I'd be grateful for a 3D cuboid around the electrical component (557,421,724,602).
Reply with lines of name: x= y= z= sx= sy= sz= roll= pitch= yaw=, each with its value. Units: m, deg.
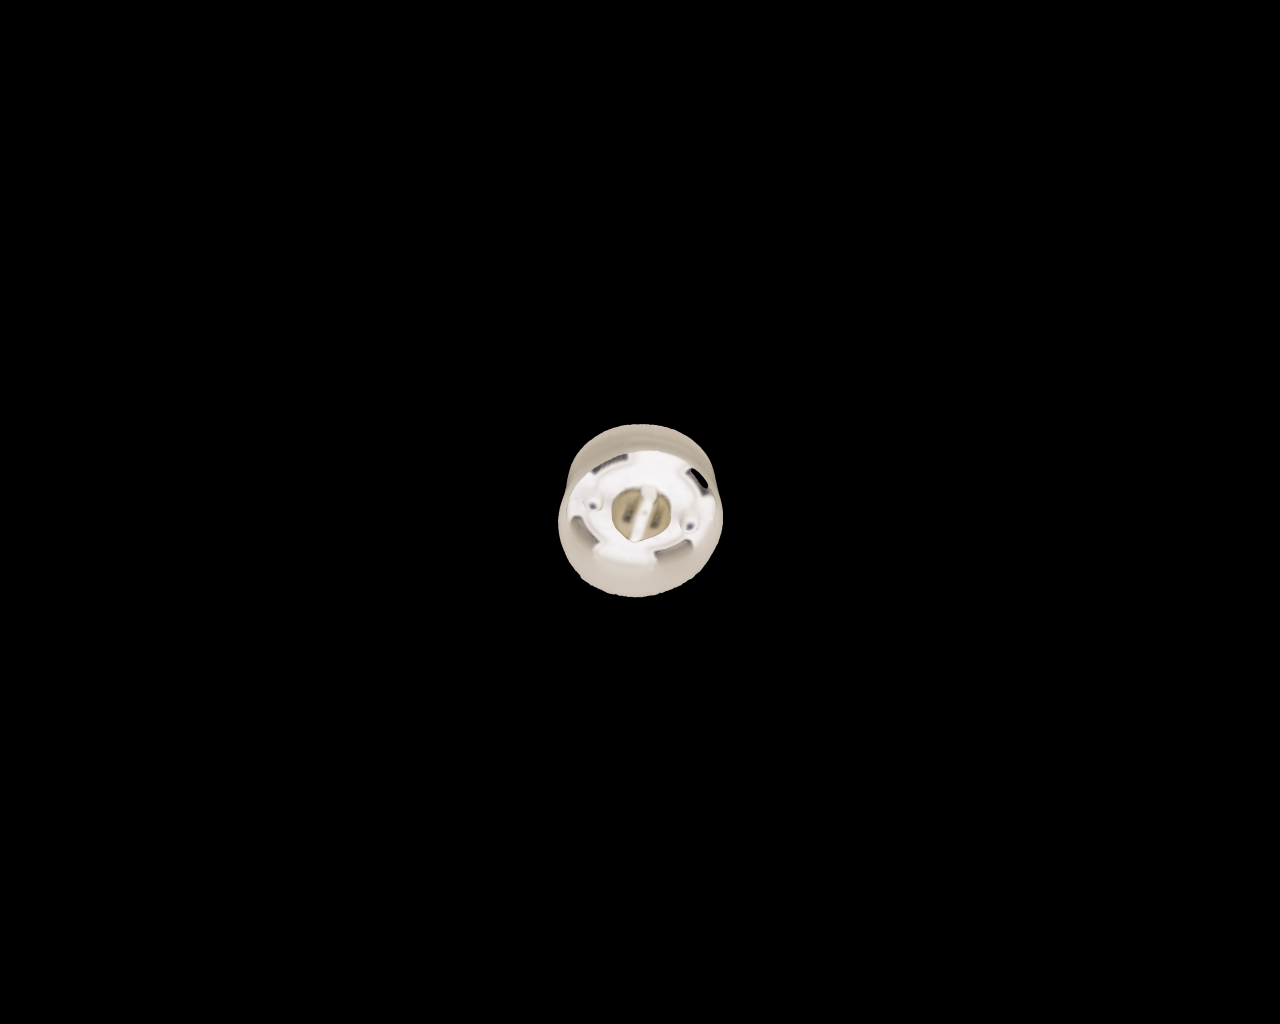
electrical component: x=0.001 y=-0.003 z=0.650 sx=0.099 sy=0.099 sz=0.064 roll=0 pitch=41 yaw=0
